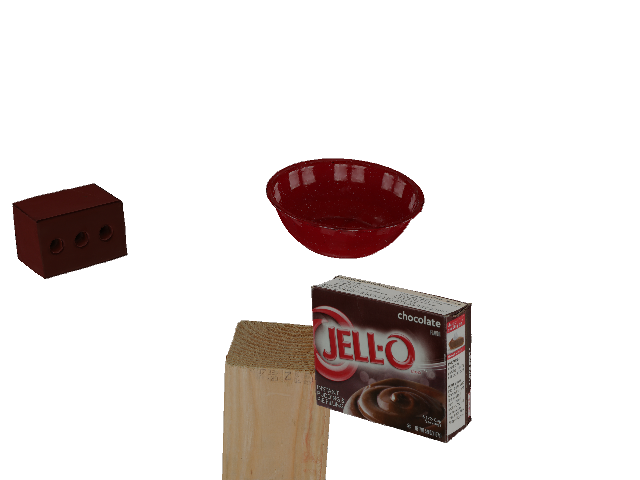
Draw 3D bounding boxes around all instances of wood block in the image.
[{"bbox_3d":[-0.039,0.186,0.960,0.090,0.206,0.090,5,21,3],"label":"wood block"}]

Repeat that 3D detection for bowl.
[{"bbox_3d":[0.023,-0.027,1.096,0.162,0.055,0.162,3,29,-2],"label":"bowl"}]

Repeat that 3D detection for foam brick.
[{"bbox_3d":[-0.209,-0.009,0.891,0.078,0.053,0.051,-18,31,-32],"label":"foam brick"}]

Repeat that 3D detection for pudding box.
[{"bbox_3d":[0.048,0.078,0.727,0.114,0.090,0.039,9,21,35],"label":"pudding box"}]
